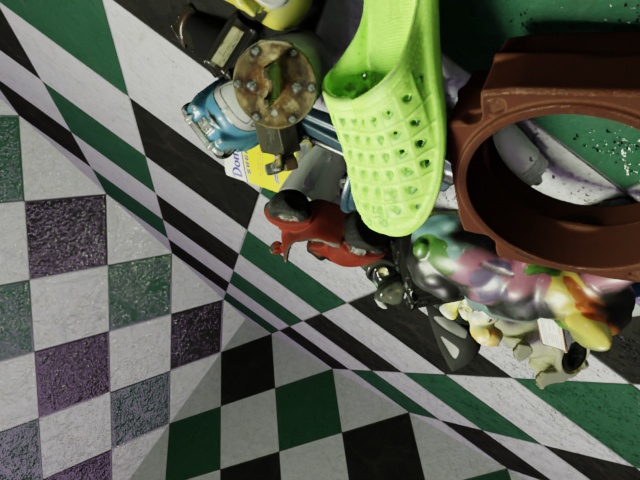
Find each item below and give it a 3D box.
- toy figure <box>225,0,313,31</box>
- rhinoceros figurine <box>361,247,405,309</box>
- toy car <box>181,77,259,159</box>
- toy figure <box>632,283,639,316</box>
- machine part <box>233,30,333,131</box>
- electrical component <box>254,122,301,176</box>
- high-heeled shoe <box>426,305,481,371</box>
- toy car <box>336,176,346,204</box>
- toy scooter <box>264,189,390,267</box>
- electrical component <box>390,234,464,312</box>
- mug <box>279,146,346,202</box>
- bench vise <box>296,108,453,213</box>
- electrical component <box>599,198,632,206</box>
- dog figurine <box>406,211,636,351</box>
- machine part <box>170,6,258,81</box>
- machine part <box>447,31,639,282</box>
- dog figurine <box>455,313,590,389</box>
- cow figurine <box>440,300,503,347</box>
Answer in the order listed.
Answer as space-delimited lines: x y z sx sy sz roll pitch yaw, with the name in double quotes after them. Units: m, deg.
-0.089 -0.274 0.526 0.180 0.082 0.089 26 -163 3 "toy figure"
0.103 0.047 0.890 0.112 0.073 0.190 58 -171 -14 "rhinoceros figurine"
-0.100 -0.182 0.717 0.103 0.161 0.109 -34 93 41 "toy car"
0.364 0.050 0.583 0.064 0.058 0.154 -1 166 -13 "toy figure"
-0.030 -0.165 0.537 0.079 0.079 0.243 39 -159 -11 "machine part"
-0.058 -0.130 0.644 0.078 0.045 0.102 25 132 49 "electrical component"
0.183 0.133 0.981 0.249 0.145 0.086 21 157 34 "high-heeled shoe"
0.021 -0.076 0.890 0.202 0.056 0.073 20 150 38 "toy car"
-0.002 -0.002 0.749 0.184 0.075 0.135 19 145 -18 "toy scooter"
0.172 0.027 0.744 0.058 0.134 0.115 77 179 -68 "electrical component"
-0.004 -0.096 0.788 0.081 0.107 0.109 24 157 9 "mug"
0.050 -0.111 0.643 0.241 0.129 0.223 26 158 15 "bench vise"
0.312 -0.003 0.551 0.074 0.048 0.119 42 163 -21 "electrical component"
0.217 0.041 0.578 0.191 0.108 0.219 22 179 -23 "dog figurine"
-0.139 -0.258 0.693 0.139 0.084 0.039 34 -170 33 "machine part"
0.214 -0.060 0.442 0.202 0.087 0.200 10 144 30 "machine part"
0.314 0.136 0.861 0.172 0.121 0.191 47 174 -23 "dog figurine"
0.223 0.074 0.797 0.068 0.098 0.167 5 -146 -42 "cow figurine"
